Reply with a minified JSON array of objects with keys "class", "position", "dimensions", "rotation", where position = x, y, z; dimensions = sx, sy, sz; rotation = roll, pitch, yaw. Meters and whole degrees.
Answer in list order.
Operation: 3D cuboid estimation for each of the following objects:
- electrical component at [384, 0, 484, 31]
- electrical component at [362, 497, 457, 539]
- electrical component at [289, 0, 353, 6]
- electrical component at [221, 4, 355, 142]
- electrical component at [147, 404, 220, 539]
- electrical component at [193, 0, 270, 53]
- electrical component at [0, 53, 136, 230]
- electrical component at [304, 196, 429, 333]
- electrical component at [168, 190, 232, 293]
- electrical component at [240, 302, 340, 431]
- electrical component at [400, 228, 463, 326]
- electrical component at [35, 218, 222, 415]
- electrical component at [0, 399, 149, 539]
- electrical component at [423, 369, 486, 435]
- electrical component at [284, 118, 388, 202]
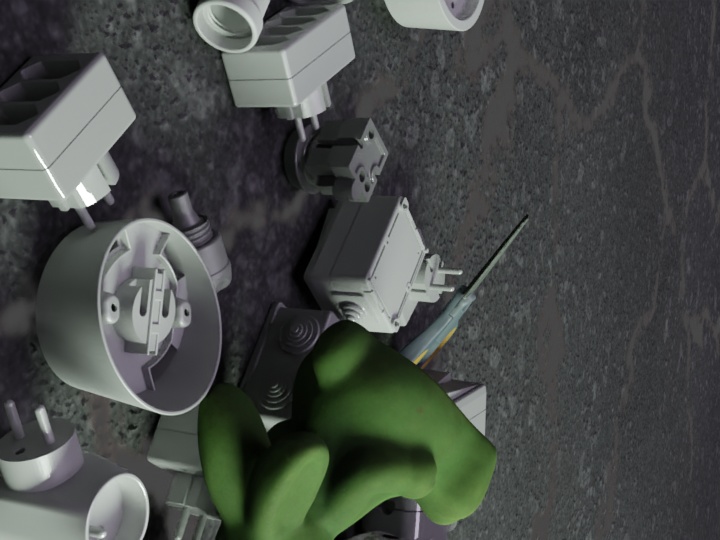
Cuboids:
[{"class":"electrical component","position":[0.052,-0.240,0.836],"dimensions":[0.108,0.060,0.108],"rotation":[-14,106,-60]},{"class":"electrical component","position":[0.043,0.194,0.886],"dimensions":[0.095,0.054,0.059],"rotation":[4,90,-62]},{"class":"electrical component","position":[-0.037,-0.218,0.685],"dimensions":[0.095,0.054,0.059],"rotation":[35,63,-58]},{"class":"electrical component","position":[-0.041,-0.122,0.697],"dimensions":[0.083,0.047,0.075],"rotation":[-49,135,-47]},{"class":"electrical component","position":[-0.092,0.125,0.638],"dimensions":[0.065,0.047,0.076],"rotation":[49,51,-55]},{"class":"electrical component","position":[-0.074,-0.159,0.642],"dimensions":[0.040,0.040,0.046],"rotation":[61,38,-45]},{"class":"electrical component","position":[-0.142,-0.055,0.521],"dimensions":[0.065,0.047,0.076],"rotation":[-61,143,-38]},{"class":"electrical component","position":[0.000,0.000,0.771],"dimensions":[0.061,0.061,0.096],"rotation":[63,39,-43]},{"class":"electrical component","position":[-0.097,-0.016,0.622],"dimensions":[0.035,0.035,0.061],"rotation":[-46,130,-49]},{"class":"electrical component","position":[-0.035,0.082,0.735],"dimensions":[0.099,0.048,0.099],"rotation":[54,47,-49]},{"class":"electrical component","position":[0.041,0.005,0.833],"dimensions":[0.065,0.077,0.047],"rotation":[-60,142,-38]},{"class":"electrical component","position":[-0.117,0.022,0.559],"dimensions":[0.099,0.064,0.099],"rotation":[-14,106,-60]},{"class":"electrical component","position":[-0.146,0.096,0.502],"dimensions":[0.043,0.077,0.079],"rotation":[-43,129,-52]},{"class":"electrical component","position":[0.067,0.121,0.909],"dimensions":[0.096,0.062,0.061],"rotation":[-15,108,-61]},{"class":"electrical component","position":[-0.018,-0.076,0.736],"dimensions":[0.048,0.055,0.066],"rotation":[59,44,-47]}]
